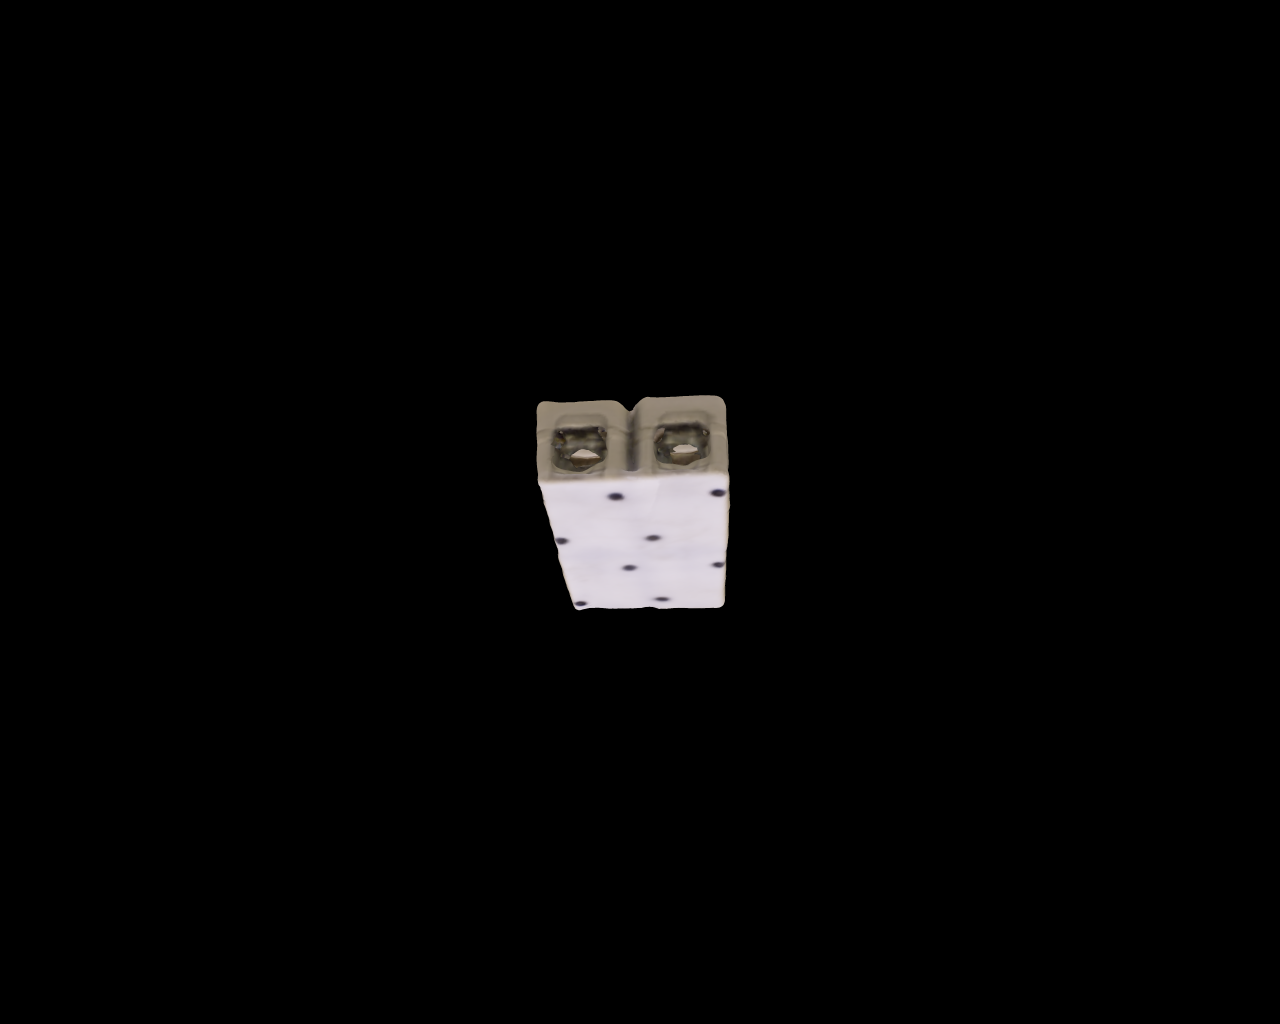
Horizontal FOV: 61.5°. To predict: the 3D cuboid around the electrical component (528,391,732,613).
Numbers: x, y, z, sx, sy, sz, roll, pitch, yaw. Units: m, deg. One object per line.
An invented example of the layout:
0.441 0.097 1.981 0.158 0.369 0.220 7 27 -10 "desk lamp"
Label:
0.001 -0.003 0.650 0.105 0.060 0.186 -2 -27 3 "electrical component"
